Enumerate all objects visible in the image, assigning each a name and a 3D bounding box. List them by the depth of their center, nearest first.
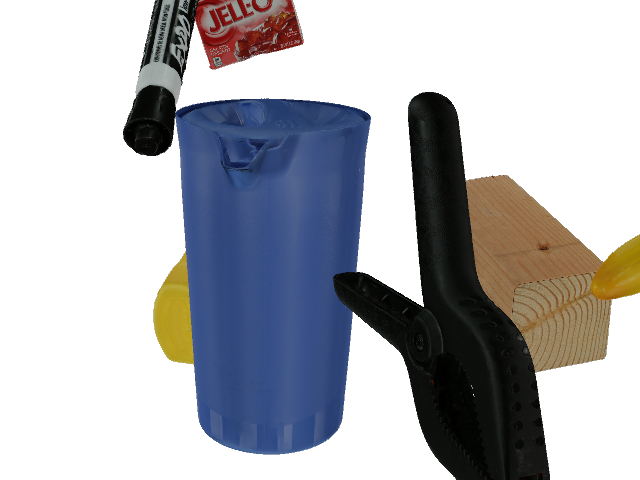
[{"bbox_3d":[-0.064,-0.077,0.440,0.020,0.020,0.121,1,45,1],"label":"marker"},{"bbox_3d":[0.066,0.040,0.543,0.036,0.165,0.210,-6,46,-22],"label":"clamp"},{"bbox_3d":[0.279,0.008,0.735,0.198,0.037,0.069,-3,35,0],"label":"banana"},{"bbox_3d":[-0.032,0.020,0.770,0.149,0.243,0.145,-9,20,-31],"label":"pitcher"},{"bbox_3d":[-0.067,-0.201,0.956,0.089,0.073,0.030,-14,24,5],"label":"gelatin box"},{"bbox_3d":[0.171,0.024,0.965,0.090,0.090,0.206,-8,28,-13],"label":"wood block"},{"bbox_3d":[-0.114,0.036,1.102,0.058,0.096,0.191,5,31,12],"label":"mustard bottle"}]
